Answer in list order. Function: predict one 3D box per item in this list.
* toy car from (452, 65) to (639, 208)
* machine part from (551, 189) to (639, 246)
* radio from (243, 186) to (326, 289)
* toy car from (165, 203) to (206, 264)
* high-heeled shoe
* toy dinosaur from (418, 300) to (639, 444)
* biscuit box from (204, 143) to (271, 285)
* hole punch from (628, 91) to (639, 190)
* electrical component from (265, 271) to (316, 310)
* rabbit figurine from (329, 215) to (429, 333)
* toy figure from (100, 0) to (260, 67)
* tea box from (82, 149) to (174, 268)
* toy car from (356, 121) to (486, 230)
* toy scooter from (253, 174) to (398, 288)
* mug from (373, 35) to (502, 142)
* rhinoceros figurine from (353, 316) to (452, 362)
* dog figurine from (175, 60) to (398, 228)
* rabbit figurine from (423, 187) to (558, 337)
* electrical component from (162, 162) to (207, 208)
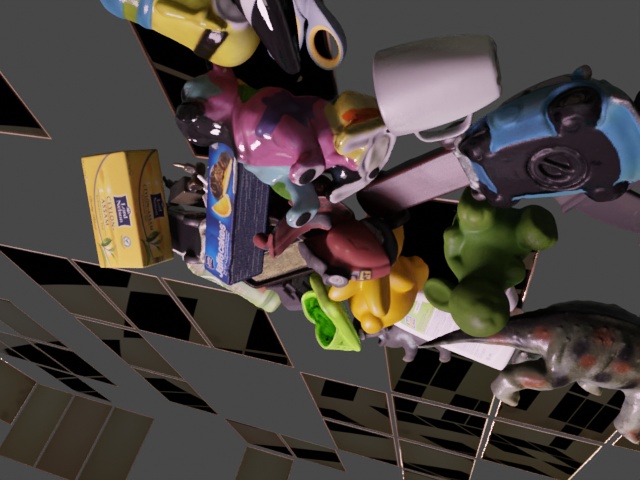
[{"bbox_3d":[0.213,-0.097,0.494,0.162,0.103,0.109,-9,132,43],"label":"toy car"},{"bbox_3d":[0.314,-0.045,0.581,0.139,0.039,0.084,26,143,-7],"label":"machine part"},{"bbox_3d":[-0.077,-0.001,0.835,0.131,0.073,0.230,37,144,-26],"label":"radio"},{"bbox_3d":[-0.216,-0.014,0.849,0.056,0.073,0.202,-8,-164,-41],"label":"toy car"},{"bbox_3d":[-0.115,-0.239,0.444,0.145,0.086,0.248,-15,113,15],"label":"high-heeled shoe"},{"bbox_3d":[0.347,0.134,0.672,0.405,0.131,0.192,14,121,-13],"label":"toy dinosaur"},{"bbox_3d":[-0.110,-0.040,0.709,0.059,0.063,0.202,31,125,35],"label":"biscuit box"},{"bbox_3d":[0.335,-0.094,0.466,0.116,0.092,0.142,37,163,33],"label":"hole punch"},{"bbox_3d":[-0.037,0.088,0.949,0.048,0.075,0.119,-9,134,40],"label":"electrical component"},{"bbox_3d":[0.076,0.037,0.761,0.122,0.162,0.173,19,132,24],"label":"rabbit figurine"},{"bbox_3d":[-0.141,-0.232,0.513,0.180,0.082,0.089,18,168,-10],"label":"toy figure"},{"bbox_3d":[-0.286,-0.046,0.802,0.098,0.068,0.169,-3,98,31],"label":"tea box"},{"bbox_3d":[0.124,-0.073,0.631,0.202,0.053,0.089,-22,109,46],"label":"toy car"},{"bbox_3d":[-0.001,-0.002,0.669,0.184,0.135,0.075,44,151,30],"label":"toy scooter"},{"bbox_3d":[0.117,-0.140,0.508,0.107,0.081,0.109,-9,133,27],"label":"mug"},{"bbox_3d":[0.150,0.162,0.959,0.191,0.073,0.112,-2,144,32],"label":"rhinoceros figurine"},{"bbox_3d":[-0.046,-0.137,0.594,0.219,0.191,0.108,48,159,21],"label":"dog figurine"},{"bbox_3d":[0.189,0.041,0.657,0.121,0.170,0.159,25,148,-7],"label":"rabbit figurine"},{"bbox_3d":[-0.193,-0.082,0.811,0.078,0.045,0.102,4,162,-32],"label":"electrical component"}]
